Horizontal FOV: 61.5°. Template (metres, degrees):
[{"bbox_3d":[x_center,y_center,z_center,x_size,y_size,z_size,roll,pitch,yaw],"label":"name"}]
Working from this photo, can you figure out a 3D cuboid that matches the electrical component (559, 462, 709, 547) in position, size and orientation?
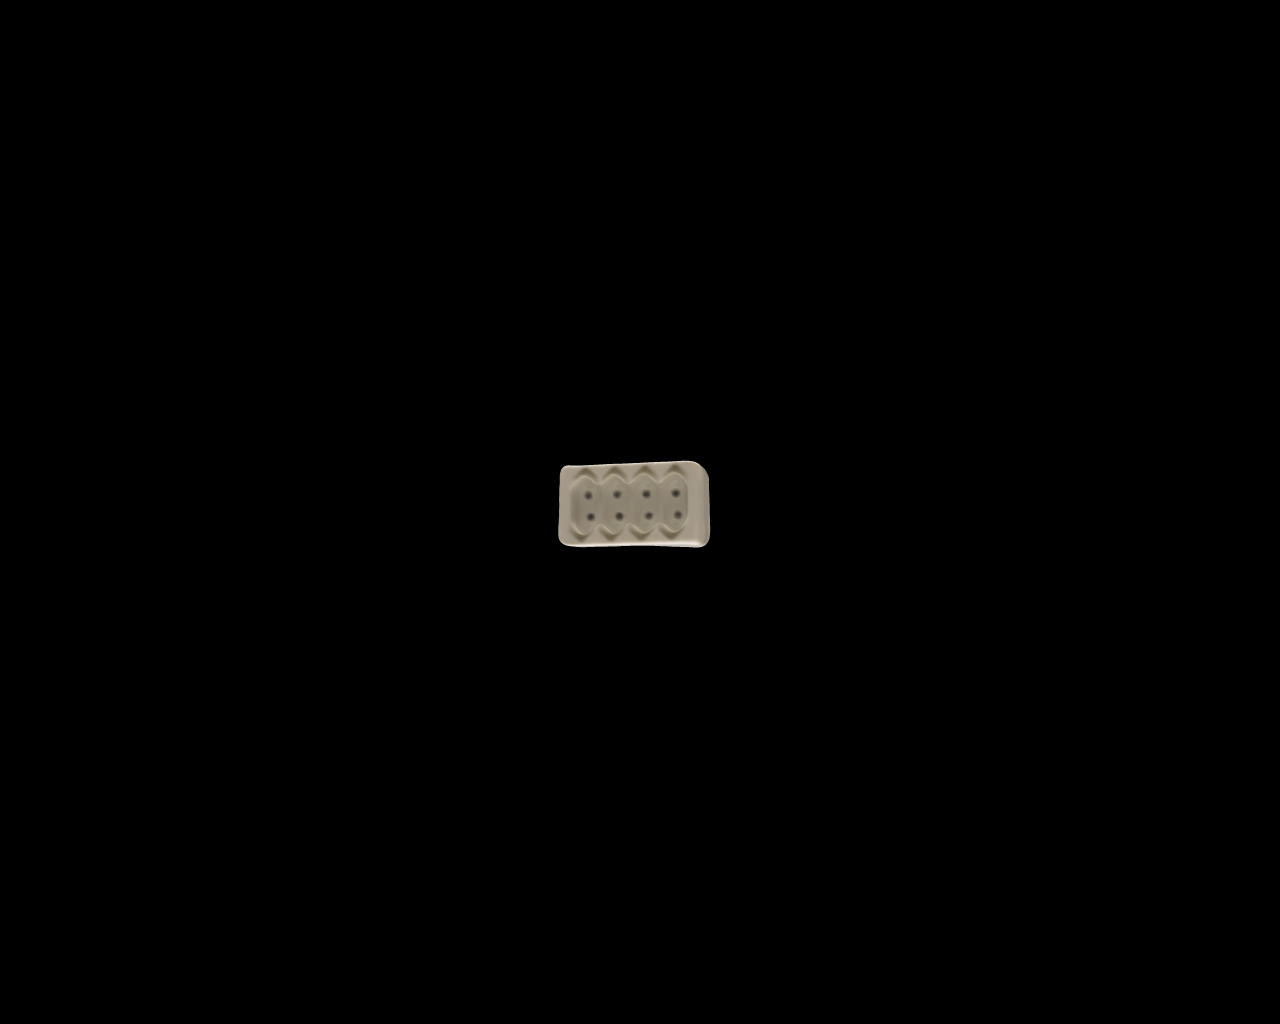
[{"bbox_3d":[0.001,-0.003,0.650,0.083,0.047,0.075,-1,-3,11],"label":"electrical component"}]
